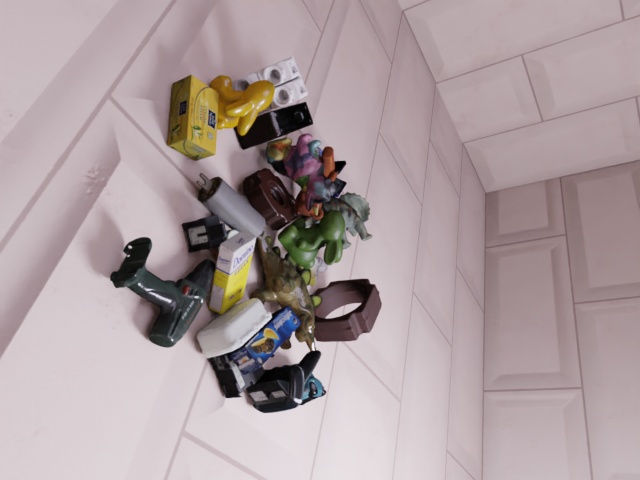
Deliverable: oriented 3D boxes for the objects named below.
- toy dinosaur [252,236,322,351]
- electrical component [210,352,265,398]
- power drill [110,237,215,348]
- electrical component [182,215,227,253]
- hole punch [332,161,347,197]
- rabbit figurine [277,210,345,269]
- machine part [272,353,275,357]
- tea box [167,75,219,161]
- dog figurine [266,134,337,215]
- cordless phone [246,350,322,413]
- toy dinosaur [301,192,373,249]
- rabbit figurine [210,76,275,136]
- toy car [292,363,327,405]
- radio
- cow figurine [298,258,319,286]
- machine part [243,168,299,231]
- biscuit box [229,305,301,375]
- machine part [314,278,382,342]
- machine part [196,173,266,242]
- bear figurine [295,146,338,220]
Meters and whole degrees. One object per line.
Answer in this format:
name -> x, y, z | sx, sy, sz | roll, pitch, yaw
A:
toy dinosaur -> -0.096, 0.118, 1.428 | 0.470, 0.105, 0.198 | 68, 24, -8
electrical component -> -0.186, 0.284, 1.253 | 0.134, 0.058, 0.114 | -37, 114, -58
power drill -> -0.315, 0.085, 1.096 | 0.207, 0.086, 0.232 | 59, 37, -44
electrical component -> -0.246, -0.017, 1.197 | 0.048, 0.119, 0.074 | -17, 92, -60
hole punch -> 0.024, -0.196, 1.725 | 0.142, 0.116, 0.092 | -59, 145, -52
rabbit figurine -> -0.003, -0.004, 1.423 | 0.159, 0.170, 0.121 | 60, 20, 5
machine part -> -0.152, 0.225, 1.327 | 0.039, 0.084, 0.139 | -16, 84, -26
tea box -> -0.295, -0.283, 1.257 | 0.098, 0.068, 0.169 | 23, 60, -55
dog figurine -> -0.053, -0.175, 1.490 | 0.108, 0.192, 0.219 | 28, 54, -71
cordless phone -> -0.082, 0.332, 1.322 | 0.088, 0.147, 0.184 | 61, 35, -12
toy dinosaur -> 0.040, -0.077, 1.716 | 0.404, 0.131, 0.192 | 12, 52, -50
rabbit figurine -> -0.196, -0.347, 1.345 | 0.121, 0.173, 0.162 | 57, 32, -38
toy car -> -0.054, 0.375, 1.406 | 0.161, 0.109, 0.103 | 24, 41, -65
radio -> -0.122, -0.321, 1.500 | 0.229, 0.131, 0.073 | -40, 113, -57
cow figurine -> -0.038, 0.044, 1.558 | 0.098, 0.068, 0.167 | -49, 136, -72
machine part -> -0.130, -0.111, 1.439 | 0.179, 0.056, 0.179 | 47, 24, -30
biscuit box -> -0.122, 0.227, 1.248 | 0.059, 0.063, 0.203 | 53, 34, -3
machine part -> 0.067, 0.205, 1.565 | 0.087, 0.202, 0.201 | 67, 32, -24
machine part -> -0.212, -0.072, 1.304 | 0.243, 0.079, 0.079 | 46, 43, -37
bear figurine -> -0.027, -0.167, 1.579 | 0.131, 0.120, 0.196 | 65, 42, -58
